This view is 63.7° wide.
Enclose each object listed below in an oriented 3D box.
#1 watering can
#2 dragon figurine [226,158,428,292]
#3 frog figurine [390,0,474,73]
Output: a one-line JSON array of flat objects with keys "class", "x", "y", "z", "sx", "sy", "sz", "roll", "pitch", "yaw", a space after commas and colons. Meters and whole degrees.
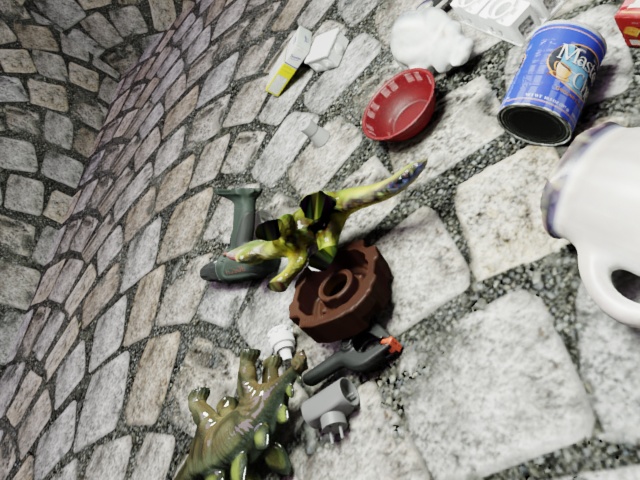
[{"class": "watering can", "x": 0.380, "y": -0.074, "z": 0.540, "sx": 0.347, "sy": 0.103, "sz": 0.227, "roll": -55, "pitch": 36, "yaw": 1}, {"class": "dragon figurine", "x": 0.003, "y": -0.045, "z": 0.902, "sx": 0.408, "sy": 0.121, "sz": 0.246, "roll": -29, "pitch": 14, "yaw": 14}, {"class": "frog figurine", "x": 0.205, "y": -0.359, "z": 0.959, "sx": 0.134, "sy": 0.123, "sz": 0.163, "roll": 110, "pitch": 148, "yaw": -41}]
